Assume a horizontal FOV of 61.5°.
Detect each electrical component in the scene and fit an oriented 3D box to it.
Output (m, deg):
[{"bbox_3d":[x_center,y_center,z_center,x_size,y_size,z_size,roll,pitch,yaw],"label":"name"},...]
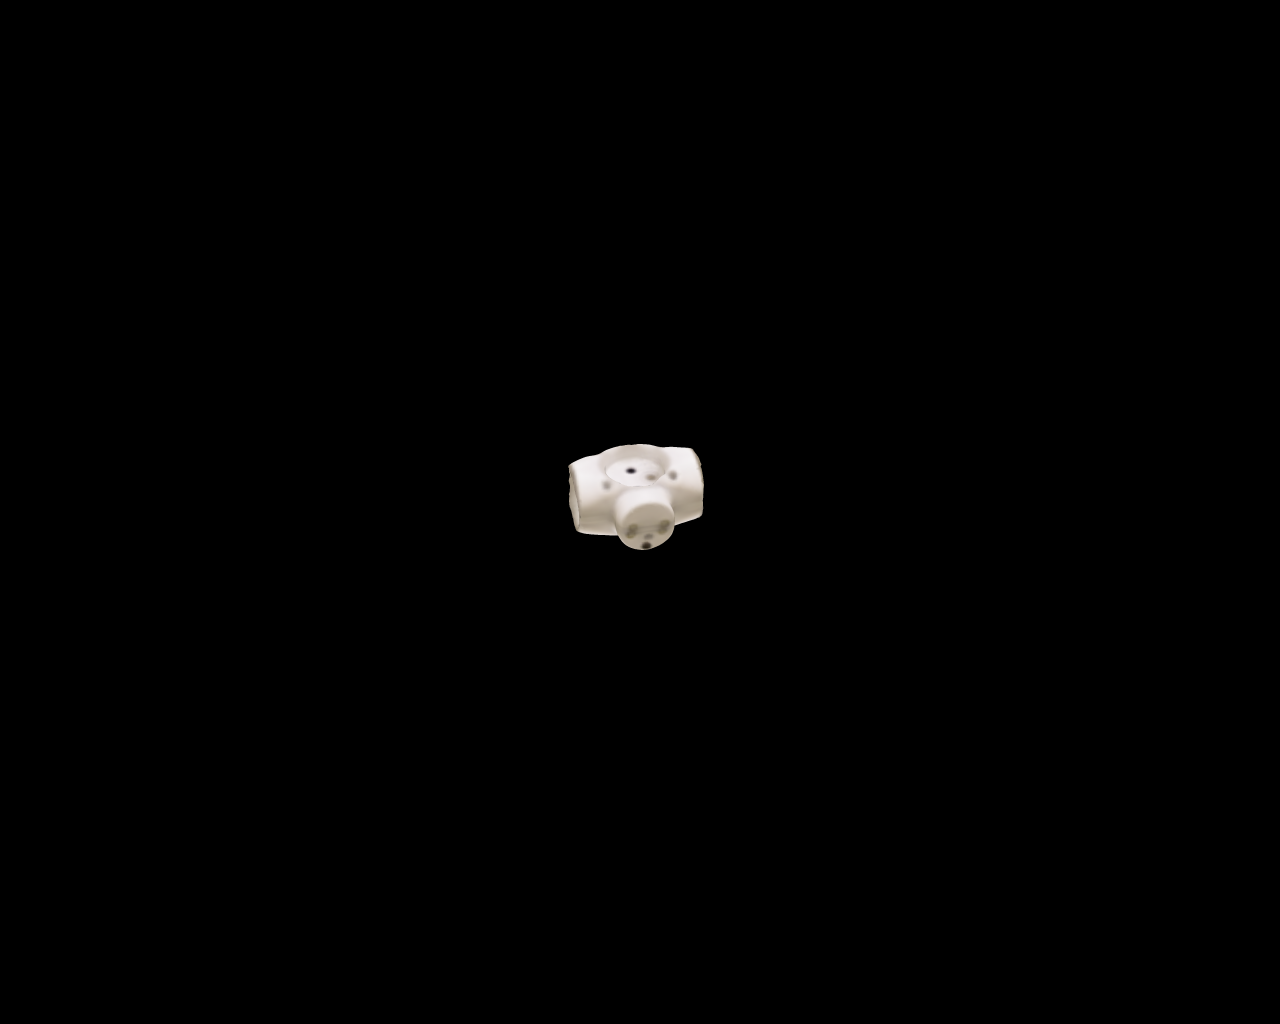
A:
[{"bbox_3d":[0.001,-0.003,0.650,0.077,0.044,0.079,-7,39,-9],"label":"electrical component"}]
